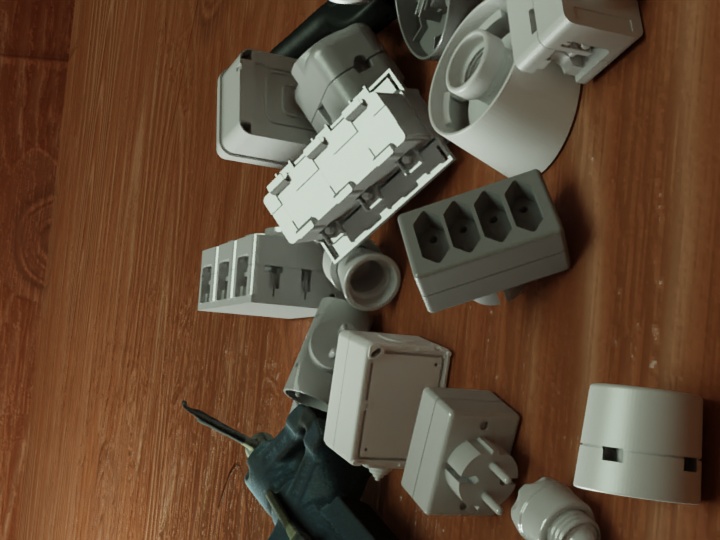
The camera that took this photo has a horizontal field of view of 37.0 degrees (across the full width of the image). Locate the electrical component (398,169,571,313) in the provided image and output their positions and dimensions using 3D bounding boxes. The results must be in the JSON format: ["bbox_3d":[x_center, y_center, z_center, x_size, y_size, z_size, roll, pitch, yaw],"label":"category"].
[{"bbox_3d":[0.074,-0.005,0.610,0.075,0.083,0.047,64,-171,-51],"label":"electrical component"}]

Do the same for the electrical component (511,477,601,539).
[{"bbox_3d":[0.104,0.131,0.542,0.061,0.035,0.035,36,117,60],"label":"electrical component"}]

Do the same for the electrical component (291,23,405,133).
[{"bbox_3d":[-0.012,-0.140,0.807,0.059,0.054,0.095,56,162,5],"label":"electrical component"}]

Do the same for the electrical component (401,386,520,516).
[{"bbox_3d":[0.065,0.112,0.619,0.077,0.047,0.065,-141,60,-63],"label":"electrical component"}]

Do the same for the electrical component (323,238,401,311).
[{"bbox_3d":[0.000,0.000,0.799,0.055,0.045,0.045,-134,54,-61],"label":"electrical component"}]

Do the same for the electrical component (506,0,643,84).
[{"bbox_3d":[0.114,-0.155,0.574,0.056,0.050,0.089,138,133,-57],"label":"electrical component"}]

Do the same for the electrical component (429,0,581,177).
[{"bbox_3d":[0.087,-0.110,0.636,0.099,0.064,0.099,-42,36,42],"label":"electrical component"}]

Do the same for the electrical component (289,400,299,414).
[{"bbox_3d":[-0.034,0.102,0.857,0.044,0.044,0.065,-112,32,-48],"label":"electrical component"}]

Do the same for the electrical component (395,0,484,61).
[{"bbox_3d":[0.056,-0.184,0.695,0.099,0.064,0.099,-174,90,-66],"label":"electrical component"}]

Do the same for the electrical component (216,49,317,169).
[{"bbox_3d":[-0.058,-0.125,0.877,0.057,0.113,0.078,-32,56,57],"label":"electrical component"}]

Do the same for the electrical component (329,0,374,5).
[{"bbox_3d":[0.027,-0.246,0.760,0.138,0.052,0.074,-46,-2,19],"label":"electrical component"}]

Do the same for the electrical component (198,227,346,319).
[{"bbox_3d":[-0.072,0.004,0.904,0.150,0.089,0.061,170,105,-65],"label":"electrical component"}]

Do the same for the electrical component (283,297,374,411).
[{"bbox_3d":[-0.020,0.059,0.789,0.079,0.043,0.077,119,174,-71],"label":"electrical component"}]

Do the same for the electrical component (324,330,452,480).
[{"bbox_3d":[0.015,0.091,0.720,0.061,0.062,0.096,-161,79,-66],"label":"electrical component"}]

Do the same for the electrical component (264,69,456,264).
[{"bbox_3d":[-0.005,-0.070,0.743,0.121,0.063,0.078,-41,74,29],"label":"electrical component"}]

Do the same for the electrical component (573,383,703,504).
[{"bbox_3d":[0.126,0.077,0.483,0.055,0.055,0.047,172,107,-66],"label":"electrical component"}]
